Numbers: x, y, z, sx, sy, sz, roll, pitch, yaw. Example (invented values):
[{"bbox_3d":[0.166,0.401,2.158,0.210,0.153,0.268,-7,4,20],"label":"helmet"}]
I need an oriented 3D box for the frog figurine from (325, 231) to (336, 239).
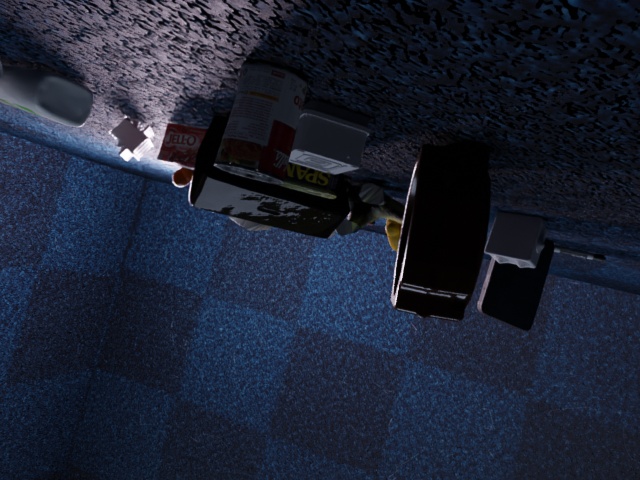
[{"bbox_3d":[0.004,-0.066,1.318,0.123,0.139,0.157,-14,162,-10],"label":"frog figurine"}]

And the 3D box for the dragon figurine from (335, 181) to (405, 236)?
[{"bbox_3d":[0.102,-0.084,1.125,0.411,0.121,0.245,16,-164,15],"label":"dragon figurine"}]

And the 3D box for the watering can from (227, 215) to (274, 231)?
[{"bbox_3d":[-0.156,-0.098,1.191,0.343,0.103,0.228,38,-172,-40],"label":"watering can"}]
